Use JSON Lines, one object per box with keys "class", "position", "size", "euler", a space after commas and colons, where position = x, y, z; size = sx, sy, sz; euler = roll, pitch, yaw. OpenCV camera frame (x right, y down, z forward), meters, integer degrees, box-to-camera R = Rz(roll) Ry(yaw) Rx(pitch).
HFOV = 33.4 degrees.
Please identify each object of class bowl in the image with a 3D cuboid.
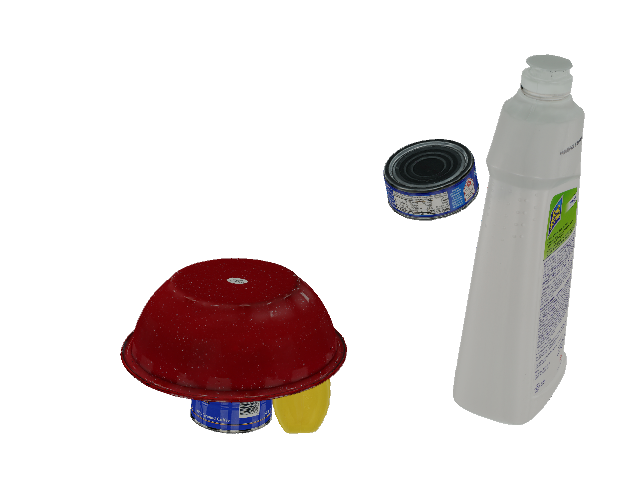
{"class": "bowl", "position": [-0.060, 0.053, 0.755], "size": [0.162, 0.055, 0.162], "euler": [1, 19, -1]}

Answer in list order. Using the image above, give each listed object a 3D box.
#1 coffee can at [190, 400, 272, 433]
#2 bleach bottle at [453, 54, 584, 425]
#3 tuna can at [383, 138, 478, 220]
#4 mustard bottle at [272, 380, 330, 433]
{"class": "coffee can", "position": [-0.105, 0.149, 1.301], "size": [0.103, 0.140, 0.103], "euler": [4, 18, -1]}
{"class": "bleach bottle", "position": [0.140, -0.003, 0.718], "size": [0.068, 0.251, 0.102], "euler": [16, 32, 24]}
{"class": "tuna can", "position": [0.102, -0.058, 0.986], "size": [0.086, 0.034, 0.086], "euler": [-10, 37, 7]}
{"class": "mustard bottle", "position": [-0.026, 0.111, 1.125], "size": [0.058, 0.096, 0.191], "euler": [-3, 26, -4]}
